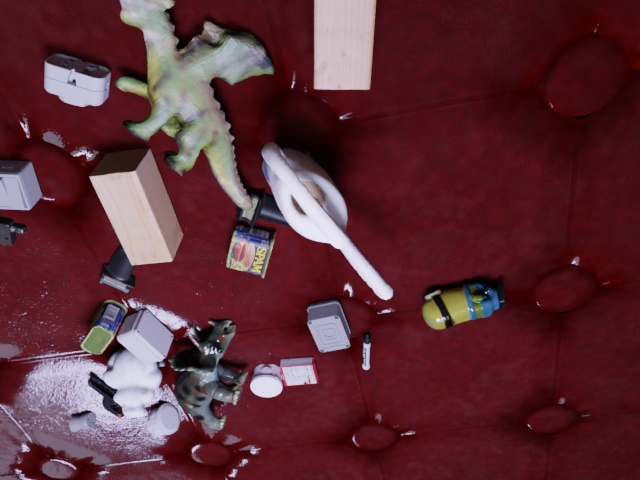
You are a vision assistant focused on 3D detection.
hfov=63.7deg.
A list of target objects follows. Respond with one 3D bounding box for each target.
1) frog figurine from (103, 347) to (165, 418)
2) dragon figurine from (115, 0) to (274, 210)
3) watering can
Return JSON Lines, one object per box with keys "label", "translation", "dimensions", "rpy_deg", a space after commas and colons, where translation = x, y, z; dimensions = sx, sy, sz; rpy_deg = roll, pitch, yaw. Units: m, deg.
{"label": "frog figurine", "translation": [-0.452, 0.337, 1.235], "dimensions": [0.163, 0.137, 0.120], "rpy_deg": [-89, 12, -54]}
{"label": "dragon figurine", "translation": [-0.182, -0.238, 0.862], "dimensions": [0.404, 0.241, 0.125], "rpy_deg": [41, -161, -34]}
{"label": "watering can", "translation": [0.003, -0.046, 0.917], "dimensions": [0.342, 0.104, 0.228], "rpy_deg": [50, -174, -29]}
